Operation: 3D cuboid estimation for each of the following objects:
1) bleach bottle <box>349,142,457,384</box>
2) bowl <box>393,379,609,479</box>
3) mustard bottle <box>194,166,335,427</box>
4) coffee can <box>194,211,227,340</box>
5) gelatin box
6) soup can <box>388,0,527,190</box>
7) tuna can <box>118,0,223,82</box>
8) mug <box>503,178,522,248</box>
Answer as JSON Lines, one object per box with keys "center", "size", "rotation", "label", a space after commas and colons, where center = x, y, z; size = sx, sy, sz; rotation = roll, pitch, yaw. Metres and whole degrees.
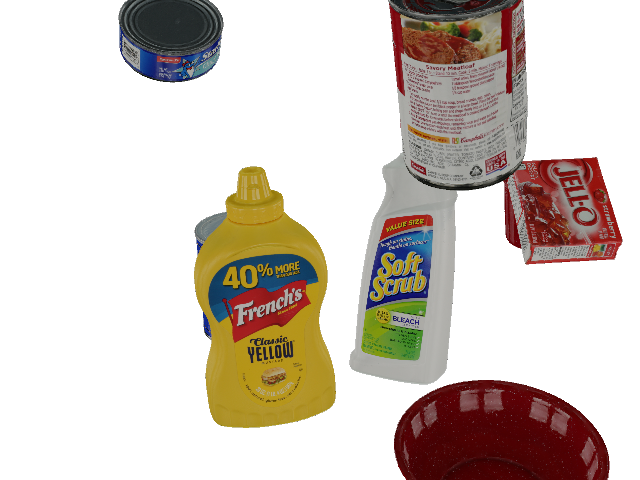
{"center": [0.085, 0.015, 1.079], "size": [0.103, 0.251, 0.068], "rotation": [9, 18, 25], "label": "bleach bottle"}
{"center": [0.136, 0.178, 0.822], "size": [0.162, 0.055, 0.162], "rotation": [0, 32, 0], "label": "bowl"}
{"center": [-0.042, 0.040, 0.776], "size": [0.096, 0.192, 0.058], "rotation": [-7, 21, -8], "label": "mustard bottle"}
{"center": [-0.100, 0.046, 1.334], "size": [0.103, 0.140, 0.103], "rotation": [-2, 25, 1], "label": "coffee can"}
{"center": [0.195, -0.025, 0.858], "size": [0.073, 0.089, 0.030], "rotation": [-3, -36, -3], "label": "gelatin box"}
{"center": [0.073, -0.086, 0.557], "size": [0.068, 0.102, 0.068], "rotation": [-6, 36, 4], "label": "soup can"}
{"center": [-0.125, -0.171, 0.889], "size": [0.086, 0.086, 0.034], "rotation": [0, -40, -11], "label": "tuna can"}
{"center": [0.263, -0.042, 1.238], "size": [0.117, 0.081, 0.093], "rotation": [-22, 28, -36], "label": "mug"}
